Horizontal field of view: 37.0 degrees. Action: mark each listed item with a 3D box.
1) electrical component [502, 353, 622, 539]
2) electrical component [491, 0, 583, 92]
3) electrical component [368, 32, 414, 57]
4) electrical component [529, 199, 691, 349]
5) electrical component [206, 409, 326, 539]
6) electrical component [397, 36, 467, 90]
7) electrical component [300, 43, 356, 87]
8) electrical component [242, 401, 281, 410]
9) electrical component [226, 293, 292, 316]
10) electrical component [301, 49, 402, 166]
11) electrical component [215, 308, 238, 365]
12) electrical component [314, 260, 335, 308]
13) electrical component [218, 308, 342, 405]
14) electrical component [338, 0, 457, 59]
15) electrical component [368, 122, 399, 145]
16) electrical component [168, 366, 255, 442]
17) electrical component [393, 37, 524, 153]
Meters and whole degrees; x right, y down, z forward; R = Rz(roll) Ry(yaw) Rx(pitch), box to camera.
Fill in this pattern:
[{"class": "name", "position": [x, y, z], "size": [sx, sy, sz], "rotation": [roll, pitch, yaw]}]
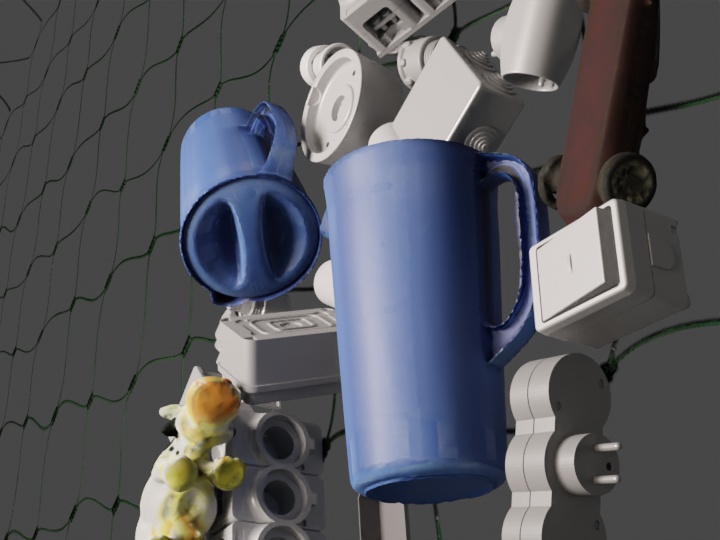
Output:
[{"class": "electrical component", "position": [0.130, 0.118, 0.648], "size": [0.074, 0.052, 0.138], "rotation": [-21, 59, 56]}, {"class": "electrical component", "position": [0.125, -0.176, 0.808], "size": [0.079, 0.043, 0.077], "rotation": [6, 82, 61]}, {"class": "electrical component", "position": [0.030, -0.234, 1.005], "size": [0.043, 0.043, 0.062], "rotation": [-27, 52, 53]}, {"class": "electrical component", "position": [0.145, 0.006, 0.667], "size": [0.096, 0.061, 0.061], "rotation": [-35, 48, 49]}, {"class": "electrical component", "position": [-0.081, 0.205, 0.936], "size": [0.062, 0.089, 0.150], "rotation": [-41, 43, 45]}, {"class": "electrical component", "position": [0.066, -0.178, 0.915], "size": [0.062, 0.048, 0.048], "rotation": [2, 78, 54]}, {"class": "electrical component", "position": [-0.032, -0.207, 1.098], "size": [0.055, 0.045, 0.045], "rotation": [16, 91, 62]}, {"class": "electrical component", "position": [-0.093, 0.093, 1.062], "size": [0.064, 0.042, 0.081], "rotation": [-43, 42, 41]}, {"class": "electrical component", "position": [-0.104, 0.038, 1.087], "size": [0.043, 0.062, 0.043], "rotation": [-34, 48, 50]}, {"class": "electrical component", "position": [-0.002, -0.144, 0.999], "size": [0.108, 0.060, 0.108], "rotation": [-35, 48, 50]}, {"class": "electrical component", "position": [-0.134, 0.075, 1.141], "size": [0.062, 0.043, 0.043], "rotation": [-65, 30, 18]}, {"class": "electrical component", "position": [0.000, 0.000, 0.943], "size": [0.077, 0.043, 0.079], "rotation": [19, 93, 61]}, {"class": "electrical component", "position": [-0.060, 0.074, 0.936], "size": [0.078, 0.113, 0.057], "rotation": [25, 117, 61]}, {"class": "electrical component", "position": [0.034, -0.291, 0.955], "size": [0.105, 0.060, 0.186], "rotation": [-33, 39, 29]}, {"class": "electrical component", "position": [0.029, -0.075, 0.929], "size": [0.079, 0.043, 0.077], "rotation": [-57, 33, 29]}, {"class": "electrical component", "position": [-0.156, 0.162, 1.133], "size": [0.099, 0.048, 0.099], "rotation": [-67, 30, 13]}, {"class": "electrical component", "position": [0.078, -0.124, 0.860], "size": [0.099, 0.048, 0.099], "rotation": [-60, 32, 25]}]
